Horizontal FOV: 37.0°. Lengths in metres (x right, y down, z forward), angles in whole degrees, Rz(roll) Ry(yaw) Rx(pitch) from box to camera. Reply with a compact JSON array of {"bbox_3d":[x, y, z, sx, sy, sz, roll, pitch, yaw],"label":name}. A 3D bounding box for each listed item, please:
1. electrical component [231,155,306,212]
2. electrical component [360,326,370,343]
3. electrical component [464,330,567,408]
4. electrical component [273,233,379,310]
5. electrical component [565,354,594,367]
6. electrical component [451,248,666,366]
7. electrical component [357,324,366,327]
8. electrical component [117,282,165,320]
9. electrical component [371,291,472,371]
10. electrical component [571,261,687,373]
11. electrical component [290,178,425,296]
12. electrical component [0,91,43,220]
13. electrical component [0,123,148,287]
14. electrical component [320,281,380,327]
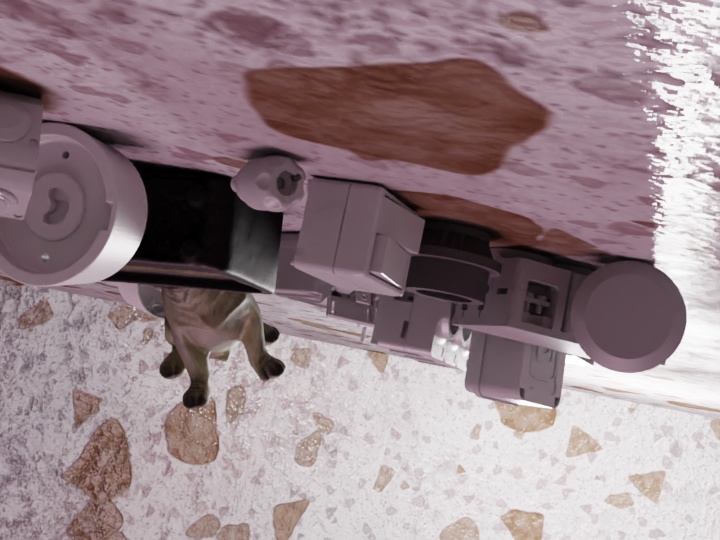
[{"bbox_3d":[-0.062,-0.054,0.676,0.035,0.035,0.061,17,174,-35],"label":"electrical component"},{"bbox_3d":[0.019,0.041,1.134,0.066,0.076,0.047,11,173,7],"label":"electrical component"},{"bbox_3d":[0.141,0.062,0.953,0.057,0.113,0.078,2,169,39],"label":"electrical component"},{"bbox_3d":[-0.026,0.005,1.002,0.109,0.056,0.109,16,172,-36],"label":"electrical component"},{"bbox_3d":[0.190,0.056,1.054,0.078,0.057,0.113,8,172,25],"label":"electrical component"},{"bbox_3d":[0.164,0.030,0.866,0.150,0.061,0.089,15,172,-23],"label":"electrical component"},{"bbox_3d":[0.028,0.028,1.068,0.066,0.047,0.076,-6,174,-2],"label":"electrical component"},{"bbox_3d":[-0.197,0.000,1.098,0.064,0.099,0.099,14,176,35],"label":"electrical component"},{"bbox_3d":[0.068,0.036,0.960,0.062,0.089,0.150,9,173,19],"label":"electrical component"},{"bbox_3d":[0.195,0.035,0.784,0.080,0.080,0.051,10,178,13],"label":"electrical component"},{"bbox_3d":[0.004,-0.019,0.733,0.061,0.061,0.096,9,173,23],"label":"electrical component"},{"bbox_3d":[-0.219,-0.069,0.633,0.051,0.080,0.080,9,175,-22],"label":"electrical component"},{"bbox_3d":[-0.196,-0.041,0.729,0.108,0.108,0.060,9,179,19],"label":"electrical component"},{"bbox_3d":[0.000,0.000,0.871,0.042,0.081,0.064,14,151,-21],"label":"electrical component"}]
